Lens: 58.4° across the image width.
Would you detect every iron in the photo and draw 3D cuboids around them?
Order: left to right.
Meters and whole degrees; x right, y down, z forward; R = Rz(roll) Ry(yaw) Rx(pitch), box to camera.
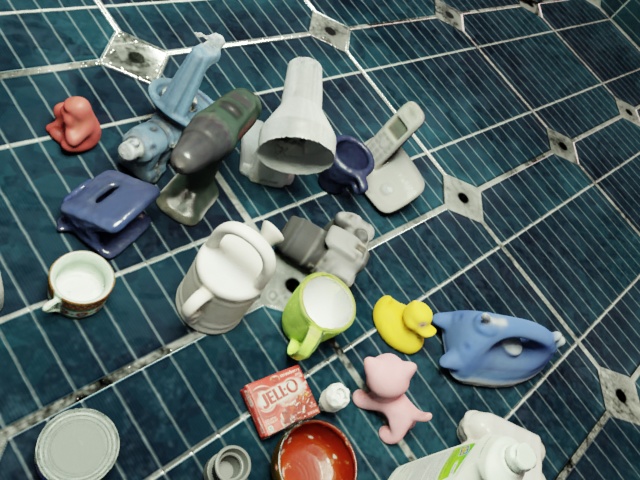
[{"bbox_3d":[0.323,0.172,0.964,0.259,0.141,0.118,12,54,-23],"label":"iron"}]

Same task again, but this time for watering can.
[{"bbox_3d":[-0.116,0.037,0.762,0.101,0.193,0.173,26,49,-12],"label":"watering can"}]

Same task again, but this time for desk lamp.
[{"bbox_3d":[-0.056,-0.177,0.931,0.118,0.213,0.203,12,54,-23],"label":"desk lamp"}]

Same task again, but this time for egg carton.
[{"bbox_3d":[0.276,0.332,0.875,0.150,0.069,0.107,27,49,-12],"label":"egg carton"}]

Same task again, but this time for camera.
[{"bbox_3d":[0.008,0.003,0.921,0.137,0.100,0.143,31,48,-8],"label":"camera"}]

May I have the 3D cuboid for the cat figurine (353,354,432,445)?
[{"bbox_3d":[0.106,0.217,0.821,0.128,0.117,0.067,49,48,8],"label":"cat figurine"}]

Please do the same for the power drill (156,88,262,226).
[{"bbox_3d":[-0.166,-0.116,0.828,0.076,0.208,0.230,33,48,-7],"label":"power drill"}]

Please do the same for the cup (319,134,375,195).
[{"bbox_3d":[0.044,-0.116,1.028,0.092,0.094,0.117,-6,63,-33],"label":"cup"}]

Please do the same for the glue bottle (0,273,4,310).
[{"bbox_3d":[-0.381,0.022,0.629,0.078,0.173,0.037,44,48,4],"label":"glue bottle"}]

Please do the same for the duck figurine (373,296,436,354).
[{"bbox_3d":[0.142,0.126,0.926,0.104,0.086,0.078,47,48,6],"label":"duck figurine"}]

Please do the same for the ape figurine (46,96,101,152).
[{"bbox_3d":[-0.356,-0.174,0.834,0.076,0.092,0.077,10,55,-25],"label":"ape figurine"}]

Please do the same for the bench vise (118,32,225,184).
[{"bbox_3d":[-0.204,-0.190,0.848,0.122,0.219,0.207,24,50,-14],"label":"bench vise"}]

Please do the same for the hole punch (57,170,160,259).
[{"bbox_3d":[-0.290,-0.046,0.785,0.101,0.091,0.109,38,48,-3],"label":"hole punch"}]

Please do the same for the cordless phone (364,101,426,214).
[{"bbox_3d":[0.146,-0.150,1.052,0.094,0.184,0.147,-26,74,-40],"label":"cordless phone"}]
